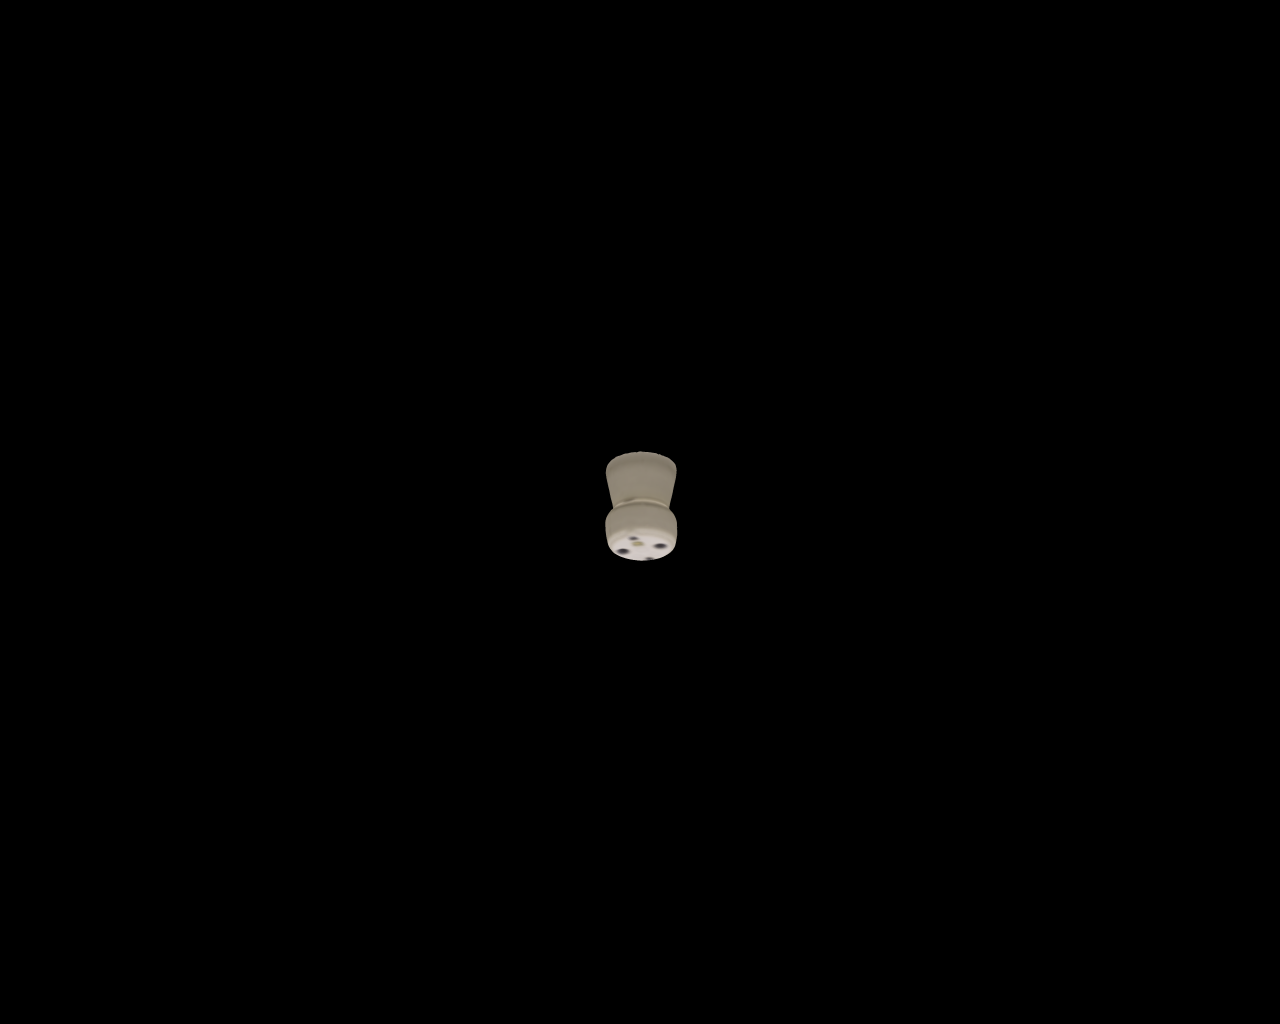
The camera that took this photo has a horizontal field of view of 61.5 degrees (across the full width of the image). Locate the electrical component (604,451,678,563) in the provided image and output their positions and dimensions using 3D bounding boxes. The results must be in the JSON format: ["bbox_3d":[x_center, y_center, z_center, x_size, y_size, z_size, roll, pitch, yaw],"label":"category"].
[{"bbox_3d":[0.001,-0.003,0.650,0.045,0.055,0.044,0,-26,0],"label":"electrical component"}]
